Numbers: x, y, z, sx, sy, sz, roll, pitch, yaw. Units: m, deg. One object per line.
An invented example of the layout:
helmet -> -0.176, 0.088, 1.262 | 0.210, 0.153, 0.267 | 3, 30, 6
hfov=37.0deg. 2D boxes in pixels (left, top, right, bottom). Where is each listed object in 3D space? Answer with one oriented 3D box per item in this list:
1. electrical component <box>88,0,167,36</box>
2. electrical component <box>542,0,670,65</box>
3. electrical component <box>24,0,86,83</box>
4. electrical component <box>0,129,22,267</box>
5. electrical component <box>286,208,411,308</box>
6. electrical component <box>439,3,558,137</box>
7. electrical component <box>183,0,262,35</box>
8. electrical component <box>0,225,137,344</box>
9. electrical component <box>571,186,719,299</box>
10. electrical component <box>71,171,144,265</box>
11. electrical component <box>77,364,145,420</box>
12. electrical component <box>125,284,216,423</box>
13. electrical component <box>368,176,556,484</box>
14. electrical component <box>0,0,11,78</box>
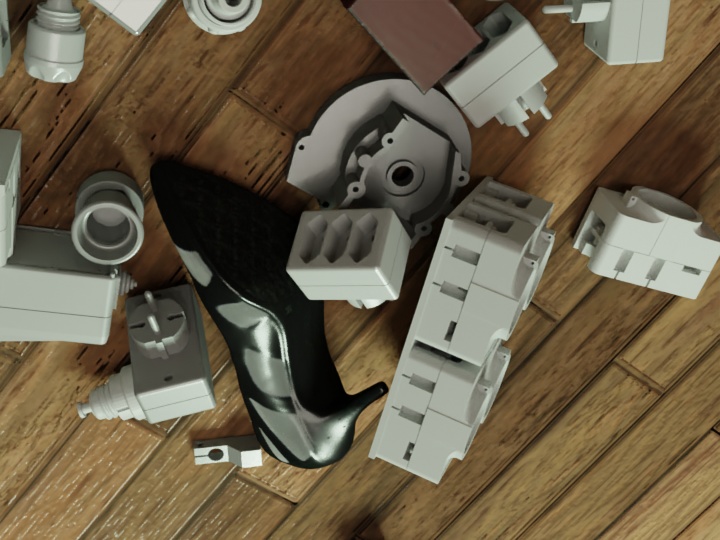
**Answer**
electrical component -> -0.141, -0.183, 0.603 | 0.076, 0.083, 0.047 | 36, 107, -25
electrical component -> 0.153, -0.176, 0.682 | 0.076, 0.047, 0.083 | -5, 119, -8
electrical component -> -0.182, -0.145, 0.644 | 0.035, 0.035, 0.061 | 7, 114, -14
electrical component -> -0.286, -0.046, 0.647 | 0.150, 0.089, 0.061 | 3, 117, -12
electrical component -> 0.000, 0.000, 0.709 | 0.066, 0.047, 0.076 | -1, 148, 25
electrical component -> 0.097, -0.120, 0.702 | 0.066, 0.047, 0.076 | -38, 119, 10
electrical component -> -0.079, -0.162, 0.636 | 0.048, 0.062, 0.048 | -4, 107, -13
electrical component -> -0.197, 0.012, 0.711 | 0.096, 0.061, 0.061 | 7, 116, -14
electrical component -> 0.209, -0.023, 0.774 | 0.089, 0.050, 0.055 | 14, 115, -17
electrical component -> -0.162, -0.035, 0.695 | 0.045, 0.055, 0.045 | -5, 119, -8
electrical component -> -0.164, 0.088, 0.771 | 0.078, 0.040, 0.040 | -18, 120, 0
electrical component -> -0.131, 0.044, 0.717 | 0.047, 0.083, 0.075 | -14, 141, -3
electrical component -> 0.075, 0.042, 0.744 | 0.060, 0.105, 0.186 | 22, 116, 13
electrical component -> -0.296, -0.127, 0.592 | 0.186, 0.105, 0.060 | 0, 118, -10
